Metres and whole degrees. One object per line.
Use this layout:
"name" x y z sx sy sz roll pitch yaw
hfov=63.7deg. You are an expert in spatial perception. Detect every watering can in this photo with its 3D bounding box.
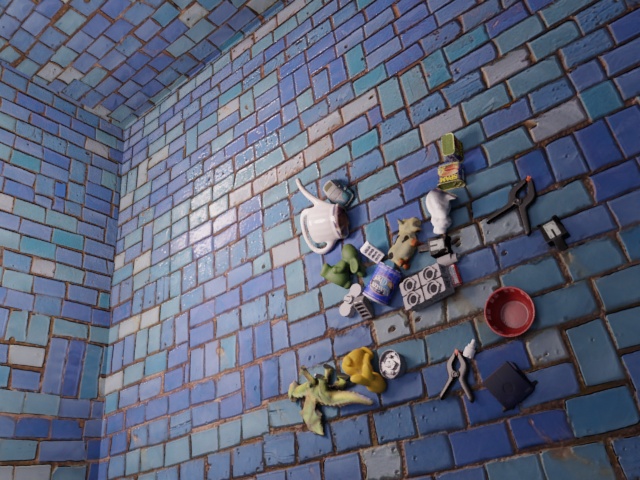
"watering can" 0.007 -0.111 2.209 0.223 0.105 0.347 -10 93 29

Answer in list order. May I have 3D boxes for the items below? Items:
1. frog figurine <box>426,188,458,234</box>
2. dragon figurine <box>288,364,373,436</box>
"frog figurine" 0.438 -0.107 1.908 0.138 0.122 0.159 -132 64 -75
"dragon figurine" 0.016 0.618 1.949 0.413 0.122 0.241 21 102 44
